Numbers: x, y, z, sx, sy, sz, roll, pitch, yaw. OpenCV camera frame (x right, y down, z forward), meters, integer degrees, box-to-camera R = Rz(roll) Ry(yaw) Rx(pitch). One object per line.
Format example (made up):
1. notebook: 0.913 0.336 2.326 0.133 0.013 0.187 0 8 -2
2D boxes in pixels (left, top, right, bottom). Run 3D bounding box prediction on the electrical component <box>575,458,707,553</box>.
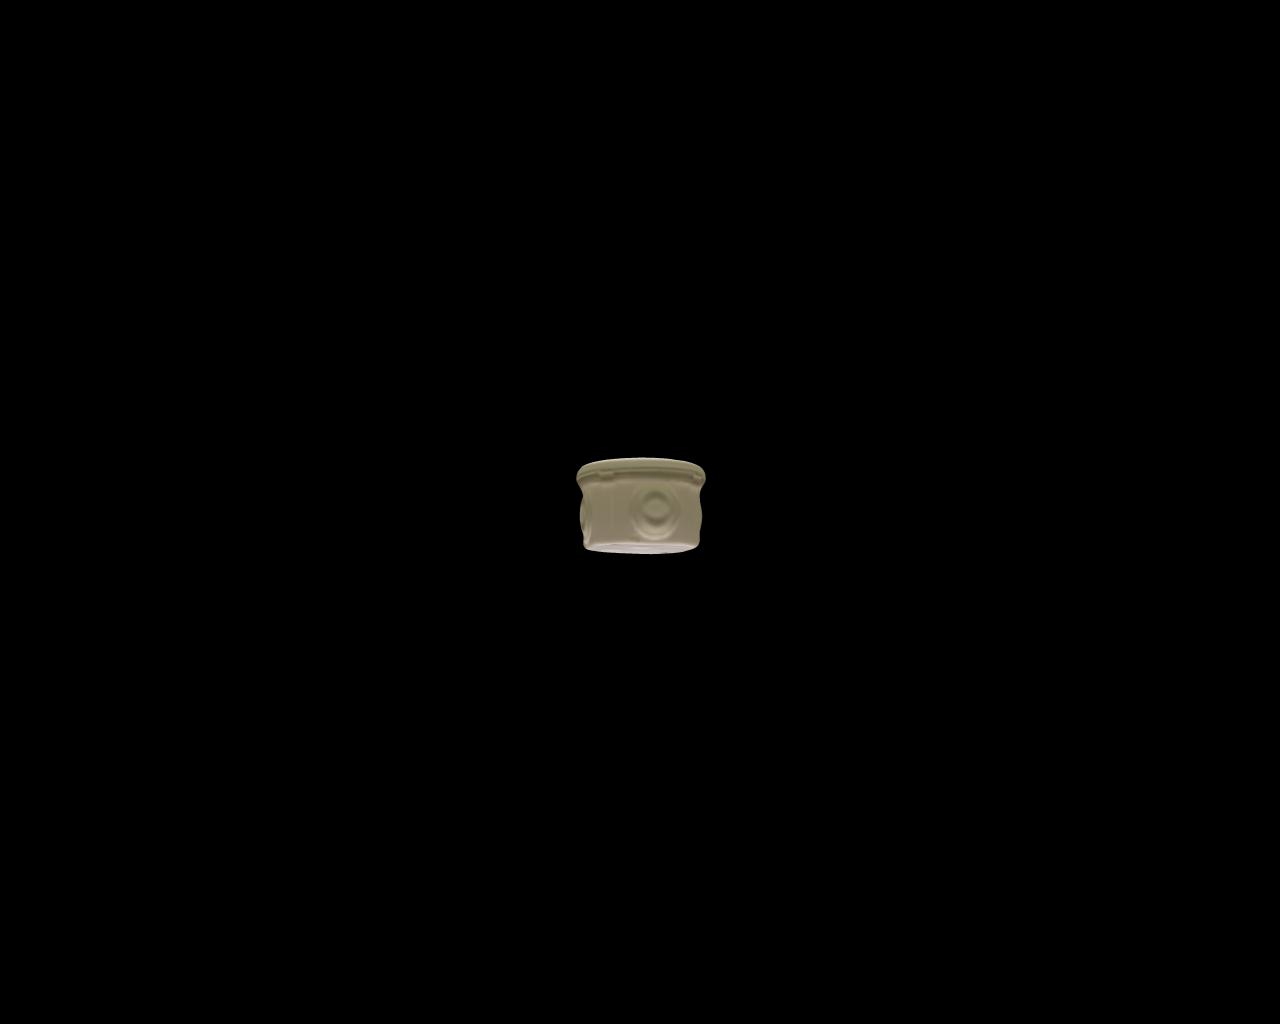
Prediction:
1. electrical component: 0.001 -0.003 0.650 0.080 0.051 0.080 0 -7 0
